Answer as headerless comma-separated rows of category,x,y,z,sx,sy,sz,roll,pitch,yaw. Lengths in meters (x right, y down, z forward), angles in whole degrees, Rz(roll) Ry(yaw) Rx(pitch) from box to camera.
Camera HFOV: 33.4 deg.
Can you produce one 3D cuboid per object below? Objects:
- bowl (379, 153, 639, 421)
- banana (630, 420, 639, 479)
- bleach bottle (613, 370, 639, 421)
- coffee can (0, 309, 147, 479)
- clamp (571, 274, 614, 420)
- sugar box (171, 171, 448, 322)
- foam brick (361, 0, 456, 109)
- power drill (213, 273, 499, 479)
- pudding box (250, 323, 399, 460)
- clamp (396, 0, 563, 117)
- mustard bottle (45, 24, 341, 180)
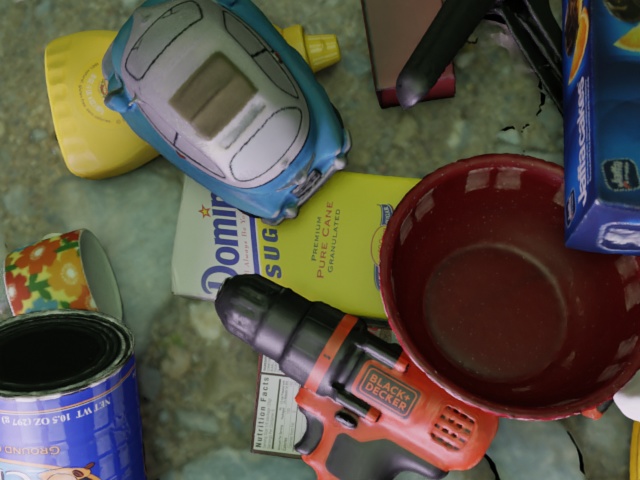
bowl,0.109,0.032,0.620,0.162,0.055,0.162,3,65,-6
banana,0.224,0.124,0.652,0.069,0.037,0.198,2,84,-9
bleach bottle,0.279,0.162,0.607,0.102,0.068,0.251,-36,93,-12
coffee can,-0.156,0.126,0.638,0.103,0.102,0.140,2,114,8
clamp,0.163,0.023,0.670,0.120,0.039,0.171,10,86,25
sugar box,-0.005,0.001,0.690,0.176,0.048,0.093,5,84,7
foam brick,0.057,-0.131,0.695,0.051,0.053,0.078,-10,83,6
power drill,-0.013,0.133,0.632,0.184,0.057,0.188,29,93,9
pudding box,0.016,0.097,0.680,0.113,0.039,0.090,5,87,11
clamp,0.122,-0.155,0.678,0.164,0.036,0.210,17,66,-29
mustard bottle,-0.080,-0.106,0.707,0.191,0.058,0.096,-12,83,6
